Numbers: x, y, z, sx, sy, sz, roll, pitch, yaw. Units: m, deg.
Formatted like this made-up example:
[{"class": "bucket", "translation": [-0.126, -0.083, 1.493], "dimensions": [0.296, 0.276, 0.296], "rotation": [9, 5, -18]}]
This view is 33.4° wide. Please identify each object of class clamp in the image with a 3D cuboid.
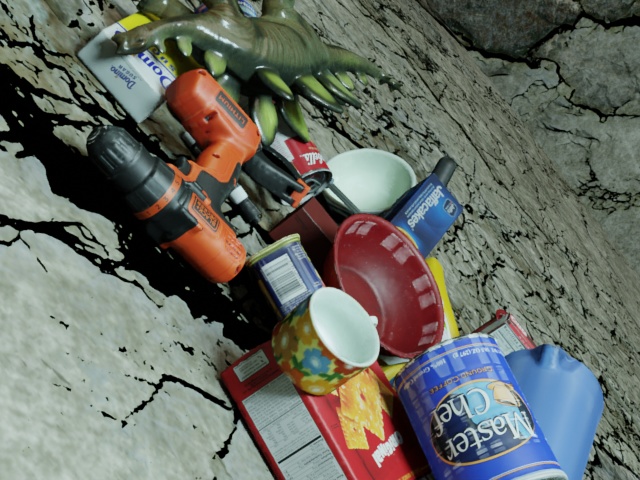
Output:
[{"class": "clamp", "translation": [0.112, 0.004, 1.356], "dimensions": [0.036, 0.165, 0.209], "rotation": [24, 40, 13]}, {"class": "clamp", "translation": [-0.078, -0.103, 1.174], "dimensions": [0.171, 0.039, 0.120], "rotation": [42, 24, 3]}]

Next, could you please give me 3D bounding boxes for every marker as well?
[{"class": "marker", "translation": [-0.101, -0.066, 1.117], "dimensions": [0.121, 0.020, 0.020], "rotation": [53, 21, 0]}]

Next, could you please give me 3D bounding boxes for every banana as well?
[{"class": "banana", "translation": [0.156, 0.076, 1.405], "dimensions": [0.069, 0.037, 0.197], "rotation": [43, 22, -22]}]

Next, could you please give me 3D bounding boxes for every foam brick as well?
[{"class": "foam brick", "translation": [-0.008, 0.001, 1.157], "dimensions": [0.078, 0.053, 0.051], "rotation": [52, 21, -4]}]

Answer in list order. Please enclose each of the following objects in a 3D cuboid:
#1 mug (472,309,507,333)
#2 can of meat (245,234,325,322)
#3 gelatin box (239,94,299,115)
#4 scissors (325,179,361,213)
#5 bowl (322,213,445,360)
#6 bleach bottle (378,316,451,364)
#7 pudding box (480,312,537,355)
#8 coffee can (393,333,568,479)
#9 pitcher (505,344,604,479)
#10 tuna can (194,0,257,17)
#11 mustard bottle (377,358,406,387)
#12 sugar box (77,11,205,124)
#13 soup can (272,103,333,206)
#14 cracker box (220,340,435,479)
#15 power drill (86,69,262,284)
[{"class": "mug", "translation": [0.226, 0.157, 1.358], "dimensions": [0.093, 0.082, 0.117], "rotation": [34, 27, -39]}, {"class": "can of meat", "translation": [-0.024, 0.051, 1.001], "dimensions": [0.084, 0.057, 0.102], "rotation": [60, -6, 12]}, {"class": "gelatin box", "translation": [-0.064, -0.177, 1.298], "dimensions": [0.030, 0.073, 0.089], "rotation": [37, 26, -33]}, {"class": "scissors", "translation": [-0.010, -0.082, 1.286], "dimensions": [0.096, 0.016, 0.202], "rotation": [19, 25, -43]}, {"class": "bowl", "translation": [0.054, 0.056, 1.080], "dimensions": [0.161, 0.055, 0.162], "rotation": [30, 44, -34]}, {"class": "bleach bottle", "translation": [0.115, 0.109, 1.234], "dimensions": [0.102, 0.068, 0.250], "rotation": [50, 18, -9]}, {"class": "pudding box", "translation": [0.211, 0.155, 1.286], "dimensions": [0.090, 0.114, 0.039], "rotation": [53, 24, 0]}, {"class": "coffee can", "translation": [0.136, 0.167, 0.923], "dimensions": [0.102, 0.103, 0.140], "rotation": [24, 35, -52]}, {"class": "pitcher", "translation": [0.218, 0.239, 1.131], "dimensions": [0.149, 0.145, 0.242], "rotation": [51, 33, -9]}, {"class": "tuna can", "translation": [-0.115, -0.253, 1.297], "dimensions": [0.086, 0.086, 0.034], "rotation": [31, 31, -44]}, {"class": "mustard bottle", "translation": [0.100, 0.173, 1.031], "dimensions": [0.192, 0.096, 0.058], "rotation": [36, -17, 31]}, {"class": "sugar box", "translation": [-0.179, -0.190, 1.116], "dimensions": [0.093, 0.048, 0.176], "rotation": [49, 20, -11]}, {"class": "soup can", "translation": [-0.039, -0.100, 1.235], "dimensions": [0.068, 0.069, 0.102], "rotation": [10, 46, -61]}, {"class": "cracker box", "translation": [0.028, 0.178, 0.917], "dimensions": [0.214, 0.072, 0.164], "rotation": [58, 22, 13]}, {"class": "power drill", "translation": [-0.126, -0.075, 0.980], "dimensions": [0.184, 0.057, 0.187], "rotation": [49, 34, -29]}]
